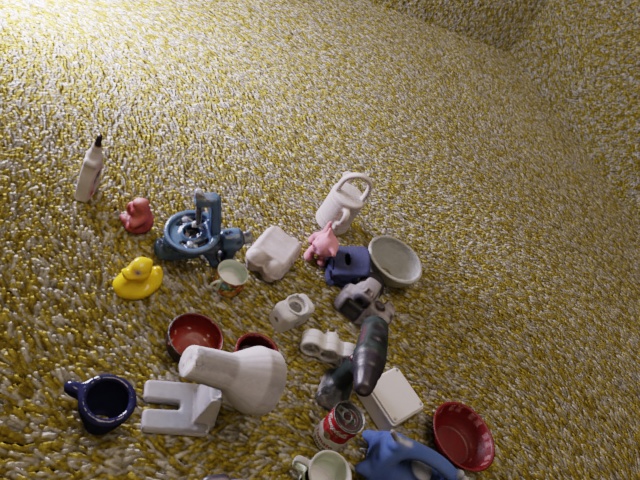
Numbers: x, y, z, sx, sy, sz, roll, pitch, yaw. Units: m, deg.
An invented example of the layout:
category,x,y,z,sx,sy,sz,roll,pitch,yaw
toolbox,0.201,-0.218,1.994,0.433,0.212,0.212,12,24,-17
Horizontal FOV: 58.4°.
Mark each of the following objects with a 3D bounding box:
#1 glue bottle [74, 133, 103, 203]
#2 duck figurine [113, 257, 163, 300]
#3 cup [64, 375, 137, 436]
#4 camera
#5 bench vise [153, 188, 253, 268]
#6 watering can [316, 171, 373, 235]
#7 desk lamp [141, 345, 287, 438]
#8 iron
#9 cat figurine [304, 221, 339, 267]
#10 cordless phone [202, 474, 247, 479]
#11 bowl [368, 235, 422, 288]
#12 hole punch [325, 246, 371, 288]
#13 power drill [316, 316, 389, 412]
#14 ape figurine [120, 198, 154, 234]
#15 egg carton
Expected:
category,x,y,z,sx,sy,sz,roll,pitch,yaw
glue bottle,-0.496,-0.164,1.248,0.037,0.173,0.078,20,42,-16
duck figurine,-0.366,0.069,1.175,0.105,0.086,0.077,-17,61,-43
cup,-0.374,0.280,0.954,0.118,0.095,0.091,25,41,-11
camera,0.129,0.143,1.427,0.143,0.100,0.137,37,40,3
bench vise,-0.243,-0.036,1.258,0.208,0.219,0.121,-14,59,-42
watering can,0.071,-0.118,1.572,0.101,0.194,0.172,4,49,-31
desk lamp,-0.187,0.261,1.007,0.204,0.213,0.118,12,45,-25
iron,0.205,0.459,1.136,0.258,0.141,0.119,29,40,-7
cat figurine,0.014,0.005,1.471,0.067,0.117,0.128,24,41,-12
cordless phone,-0.153,0.415,0.901,0.148,0.185,0.094,0,51,-34
bowl,0.190,0.071,1.560,0.168,0.074,0.167,19,42,-18
hole punch,0.071,0.065,1.472,0.101,0.091,0.108,19,42,-18
power drill,0.073,0.270,1.180,0.075,0.208,0.230,30,40,-4
ape figurine,-0.403,-0.059,1.271,0.076,0.092,0.078,23,41,-13
egg carton,-0.112,0.034,1.395,0.107,0.069,0.150,34,40,0
